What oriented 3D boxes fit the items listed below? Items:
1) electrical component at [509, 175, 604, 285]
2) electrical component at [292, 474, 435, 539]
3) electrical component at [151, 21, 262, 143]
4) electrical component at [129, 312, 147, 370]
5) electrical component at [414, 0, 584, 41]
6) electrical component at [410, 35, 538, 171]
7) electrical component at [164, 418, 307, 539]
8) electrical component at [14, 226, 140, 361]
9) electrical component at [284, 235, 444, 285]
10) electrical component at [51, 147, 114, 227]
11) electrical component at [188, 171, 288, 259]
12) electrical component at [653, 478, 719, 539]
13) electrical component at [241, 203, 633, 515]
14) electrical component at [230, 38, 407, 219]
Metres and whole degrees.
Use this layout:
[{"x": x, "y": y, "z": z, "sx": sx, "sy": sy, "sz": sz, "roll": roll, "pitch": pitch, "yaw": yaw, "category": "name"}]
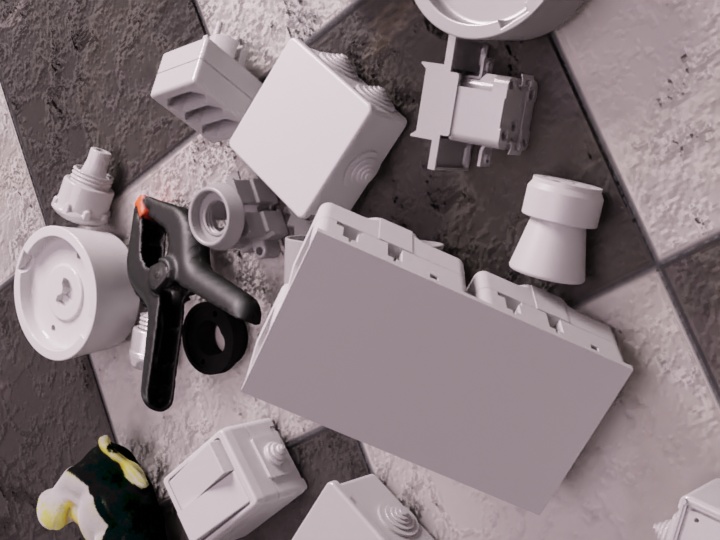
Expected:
[{"x": 0.114, "y": -0.024, "z": 0.620, "sx": 0.045, "sy": 0.045, "sz": 0.055, "roll": 19, "pitch": 104, "yaw": 36, "category": "electrical component"}, {"x": 0.002, "y": 0.197, "z": 0.718, "sx": 0.100, "sy": 0.048, "sz": 0.099, "roll": 44, "pitch": 117, "yaw": 28, "category": "electrical component"}, {"x": -0.104, "y": -0.144, "z": 0.777, "sx": 0.047, "sy": 0.066, "sz": 0.076, "roll": -10, "pitch": 58, "yaw": 38, "category": "electrical component"}, {"x": -0.162, "y": 0.048, "z": 0.848, "sx": 0.035, "sy": 0.035, "sz": 0.061, "roll": 15, "pitch": 99, "yaw": 37, "category": "electrical component"}, {"x": 0.087, "y": -0.184, "z": 0.622, "sx": 0.108, "sy": 0.060, "sz": 0.108, "roll": 3, "pitch": 94, "yaw": 38, "category": "electrical component"}, {"x": 0.071, "y": -0.098, "z": 0.652, "sx": 0.064, "sy": 0.042, "sz": 0.081, "roll": 15, "pitch": 103, "yaw": 33, "category": "electrical component"}, {"x": -0.090, "y": 0.153, "z": 0.781, "sx": 0.096, "sy": 0.061, "sz": 0.061, "roll": -42, "pitch": 68, "yaw": 32, "category": "electrical component"}, {"x": -0.226, "y": 0.017, "z": 0.880, "sx": 0.108, "sy": 0.060, "sz": 0.108, "roll": 3, "pitch": 94, "yaw": 38, "category": "electrical component"}, {"x": 0.000, "y": 0.000, "z": 0.678, "sx": 0.099, "sy": 0.099, "sz": 0.064, "roll": 22, "pitch": 112, "yaw": 35, "category": "electrical component"}, {"x": -0.222, "y": -0.069, "z": 0.884, "sx": 0.048, "sy": 0.048, "sz": 0.062, "roll": 30, "pitch": 103, "yaw": 33, "category": "electrical component"}, {"x": -0.089, "y": -0.039, "z": 0.772, "sx": 0.048, "sy": 0.055, "sz": 0.066, "roll": -27, "pitch": 76, "yaw": 36, "category": "electrical component"}, {"x": 0.199, "y": 0.150, "z": 0.552, "sx": 0.096, "sy": 0.061, "sz": 0.061, "roll": 22, "pitch": 106, "yaw": 36, "category": "electrical component"}, {"x": 0.042, "y": 0.048, "z": 0.612, "sx": 0.186, "sy": 0.060, "sz": 0.105, "roll": 24, "pitch": 112, "yaw": -7, "category": "electrical component"}, {"x": -0.027, "y": -0.092, "z": 0.720, "sx": 0.099, "sy": 0.048, "sz": 0.099, "roll": 46, "pitch": 112, "yaw": 30, "category": "electrical component"}]
